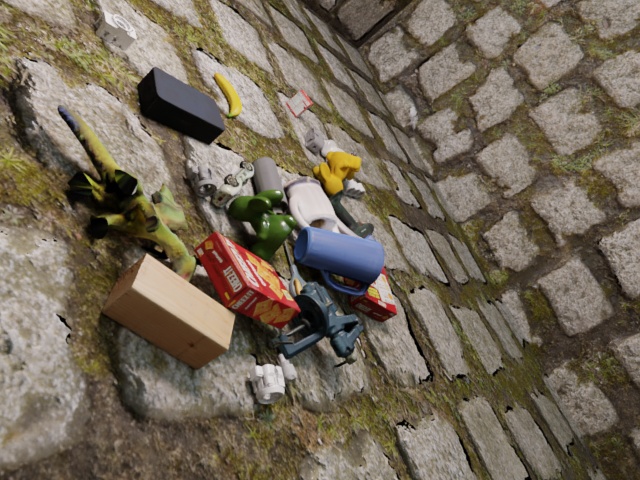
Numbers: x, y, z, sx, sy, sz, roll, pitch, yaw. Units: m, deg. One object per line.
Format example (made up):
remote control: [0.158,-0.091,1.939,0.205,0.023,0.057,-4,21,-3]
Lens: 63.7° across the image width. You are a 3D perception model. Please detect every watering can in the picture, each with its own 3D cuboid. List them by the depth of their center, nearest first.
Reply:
watering can: [0.005,-0.082,1.632,0.346,0.103,0.228,13,46,-54]

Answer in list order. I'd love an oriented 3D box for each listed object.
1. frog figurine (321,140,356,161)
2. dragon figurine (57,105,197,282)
frog figurine: [0.055,-0.336,2.080,0.160,0.120,0.140,19,33,9]
dragon figurine: [-0.366,-0.085,1.047,0.414,0.122,0.242,61,9,12]
